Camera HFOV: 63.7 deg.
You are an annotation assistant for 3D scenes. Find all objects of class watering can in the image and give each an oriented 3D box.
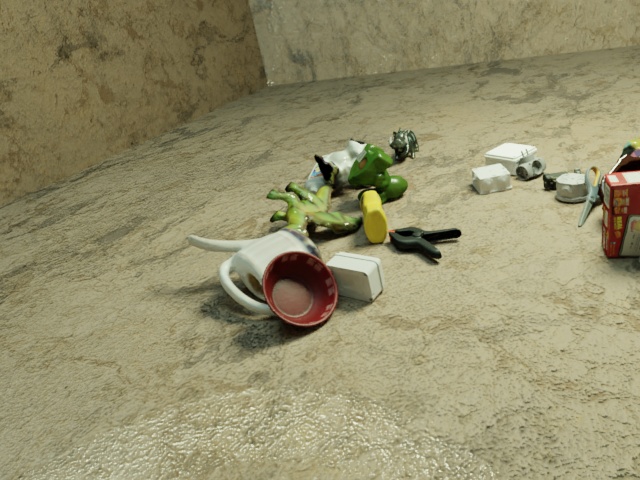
[{"bbox_3d":[-0.140,0.040,1.181,0.227,0.101,0.352,-29,48,-29],"label":"watering can"}]

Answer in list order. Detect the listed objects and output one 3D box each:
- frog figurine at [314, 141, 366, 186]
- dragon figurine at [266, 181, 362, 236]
[{"bbox_3d":[0.082,-0.243,1.612,0.161,0.121,0.138,-26,22,-25],"label":"frog figurine"},{"bbox_3d":[0.004,-0.072,1.422,0.245,0.119,0.415,27,34,29],"label":"dragon figurine"}]
